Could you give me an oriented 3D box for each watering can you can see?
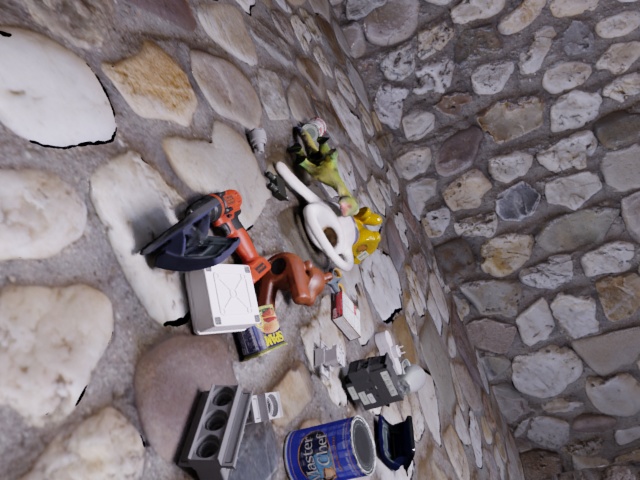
[{"bbox_3d":[0.004,-0.073,1.441,0.349,0.103,0.226,60,19,4],"label":"watering can"}]

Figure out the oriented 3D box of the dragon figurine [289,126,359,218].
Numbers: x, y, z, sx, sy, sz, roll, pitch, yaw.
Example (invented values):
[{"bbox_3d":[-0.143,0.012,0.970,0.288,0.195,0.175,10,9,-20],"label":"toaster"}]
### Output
[{"bbox_3d":[0.025,-0.191,1.526,0.239,0.122,0.419,55,8,-31],"label":"dragon figurine"}]
